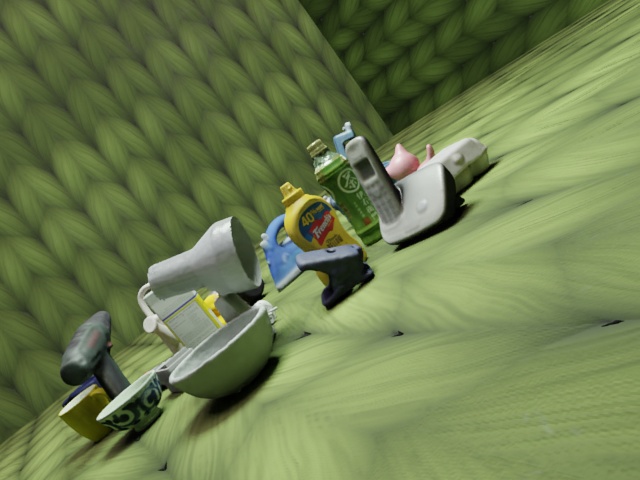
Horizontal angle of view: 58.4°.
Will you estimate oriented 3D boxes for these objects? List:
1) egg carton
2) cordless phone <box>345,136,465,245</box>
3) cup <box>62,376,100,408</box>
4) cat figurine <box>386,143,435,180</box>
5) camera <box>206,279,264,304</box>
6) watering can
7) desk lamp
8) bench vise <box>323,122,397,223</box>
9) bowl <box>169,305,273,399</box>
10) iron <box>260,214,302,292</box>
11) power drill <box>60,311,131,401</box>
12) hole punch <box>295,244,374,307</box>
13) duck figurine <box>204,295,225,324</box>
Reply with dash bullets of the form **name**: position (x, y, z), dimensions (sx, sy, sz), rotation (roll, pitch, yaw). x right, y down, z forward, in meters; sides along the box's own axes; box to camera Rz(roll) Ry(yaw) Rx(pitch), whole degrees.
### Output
- **egg carton**: position (0.229, -0.120, 1.024), dimensions (0.150, 0.069, 0.107), rotation (-39, 7, -19)
- **cordless phone**: position (0.122, -0.094, 0.894), dimensions (0.147, 0.185, 0.094), rotation (-29, 10, 46)
- **cup**: position (-0.530, 0.380, 1.338), dimensions (0.118, 0.095, 0.091), rotation (-37, 7, -6)
- **cat figurine**: position (0.198, -0.153, 1.193), dimensions (0.127, 0.118, 0.067), rotation (-29, 11, 48)
- **camera**: position (-0.206, 0.123, 1.418), dimensions (0.143, 0.101, 0.136), rotation (-40, 8, -28)
- **watering can**: position (-0.378, 0.191, 1.431), dimensions (0.101, 0.194, 0.172), rotation (-37, 7, -6)
- **desk lamp**: position (-0.163, 0.095, 0.928), dimensions (0.203, 0.213, 0.118), rotation (-35, 7, 9)
- **bench vise**: position (0.081, -0.159, 1.386), dimensions (0.207, 0.220, 0.121), rotation (-37, 7, -1)
- **bowl**: position (-0.125, 0.171, 0.815), dimensions (0.167, 0.075, 0.167), rotation (-36, 7, 6)
- **iron**: position (-0.082, 0.009, 1.396), dimensions (0.118, 0.141, 0.259), rotation (-32, 8, 32)
- **power drill**: position (-0.412, 0.253, 1.129), dimensions (0.075, 0.208, 0.229), rotation (-36, 7, 4)
- **hole punch**: position (0.022, 0.038, 0.907), dimensions (0.101, 0.091, 0.108), rotation (-36, 7, 2)
- **duck figurine**: position (-0.240, 0.171, 1.333), dimensions (0.104, 0.086, 0.077), rotation (-38, 7, -8)
